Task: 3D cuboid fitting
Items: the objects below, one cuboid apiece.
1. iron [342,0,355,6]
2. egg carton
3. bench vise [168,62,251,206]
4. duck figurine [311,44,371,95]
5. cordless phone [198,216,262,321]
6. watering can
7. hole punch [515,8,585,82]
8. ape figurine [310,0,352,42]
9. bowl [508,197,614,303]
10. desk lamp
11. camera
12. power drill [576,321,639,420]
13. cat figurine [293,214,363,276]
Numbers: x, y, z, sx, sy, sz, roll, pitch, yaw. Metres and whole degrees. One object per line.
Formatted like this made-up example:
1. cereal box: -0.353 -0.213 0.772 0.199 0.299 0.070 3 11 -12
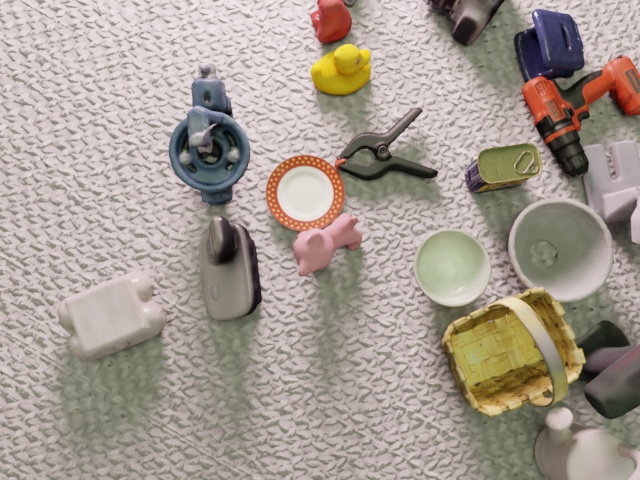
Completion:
1. iron: 0.026 -0.544 0.954 0.118 0.141 0.258 -15 82 -5
2. egg carton: -0.316 0.117 0.873 0.150 0.069 0.107 -23 83 -6
3. bench vise: -0.178 -0.169 0.847 0.121 0.219 0.207 -21 83 -6
4. duck figurine: 0.037 -0.289 0.944 0.104 0.086 0.077 -12 82 -4
5. cordless phone: -0.139 0.041 0.835 0.094 0.185 0.147 -12 82 -4
6. watering can: 0.385 0.318 0.816 0.173 0.194 0.101 29 81 2
7. hole punch: 0.396 -0.333 0.967 0.101 0.091 0.109 -11 82 -4
8. ape figurine: 0.017 -0.376 0.953 0.076 0.092 0.078 20 81 1
9. bowl: 0.374 0.020 0.921 0.167 0.074 0.167 0 81 -3
10. desk lamp: 0.502 -0.079 0.872 0.118 0.213 0.203 -8 82 -4
11. camera: 0.249 -0.433 0.970 0.137 0.101 0.143 35 81 3
12. power drill: 0.464 0.165 0.836 0.230 0.208 0.075 -38 85 -7
13. cat figurine: 0.008 0.003 0.883 0.128 0.117 0.067 -35 84 -7
